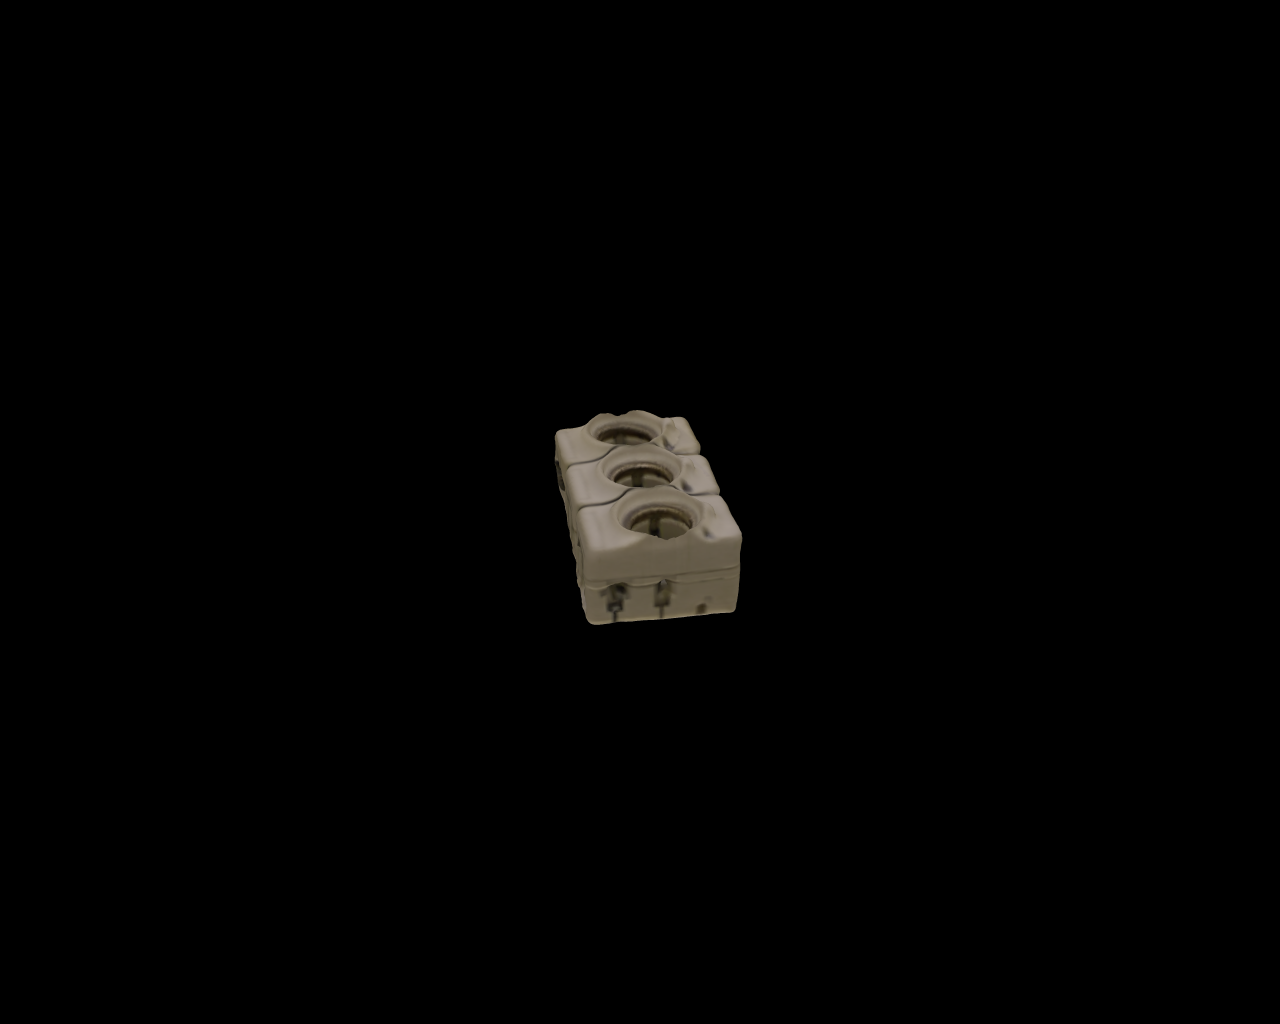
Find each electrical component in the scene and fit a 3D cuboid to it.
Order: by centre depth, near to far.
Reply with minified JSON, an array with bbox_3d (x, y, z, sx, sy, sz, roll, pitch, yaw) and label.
[{"bbox_3d":[0.001,-0.003,0.650,0.089,0.061,0.150,-6,33,-9],"label":"electrical component"}]
